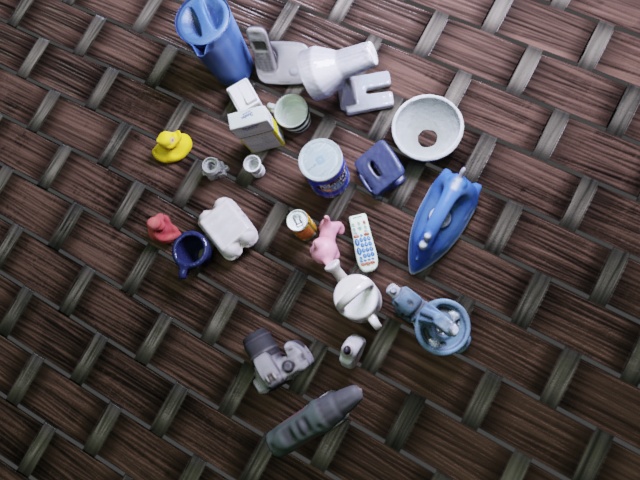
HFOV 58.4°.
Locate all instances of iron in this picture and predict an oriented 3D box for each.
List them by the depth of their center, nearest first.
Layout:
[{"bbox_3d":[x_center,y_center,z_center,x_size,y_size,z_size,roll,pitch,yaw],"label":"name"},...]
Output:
[{"bbox_3d":[0.267,-0.044,1.287,0.118,0.141,0.258,27,84,14],"label":"iron"}]

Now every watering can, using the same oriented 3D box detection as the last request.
[{"bbox_3d":[0.074,0.122,1.258,0.172,0.194,0.101,30,85,14],"label":"watering can"}]

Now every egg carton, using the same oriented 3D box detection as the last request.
[{"bbox_3d":[-0.224,-0.029,1.403,0.107,0.069,0.150,-41,75,-1],"label":"egg carton"}]

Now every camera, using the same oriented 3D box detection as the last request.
[{"bbox_3d":[-0.108,0.264,1.308,0.143,0.101,0.136,-33,75,2],"label":"camera"}]

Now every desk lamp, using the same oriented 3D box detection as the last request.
[{"bbox_3d":[0.064,-0.388,1.354,0.203,0.214,0.118,-9,77,8],"label":"desk lamp"}]

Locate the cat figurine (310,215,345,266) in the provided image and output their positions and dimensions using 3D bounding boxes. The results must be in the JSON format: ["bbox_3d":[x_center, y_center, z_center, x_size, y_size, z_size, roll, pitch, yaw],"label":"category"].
[{"bbox_3d":[0.012,0.005,1.332,0.067,0.118,0.128,5,79,11],"label":"cat figurine"}]

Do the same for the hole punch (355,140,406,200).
[{"bbox_3d":[0.141,-0.165,1.359,0.101,0.091,0.108,-32,75,2],"label":"hole punch"}]

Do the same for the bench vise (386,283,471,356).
[{"bbox_3d":[0.224,0.171,1.210,0.207,0.220,0.121,18,82,13],"label":"bench vise"}]

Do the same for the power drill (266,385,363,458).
[{"bbox_3d":[0.000,0.372,1.212,0.229,0.208,0.075,-34,75,1],"label":"power drill"}]

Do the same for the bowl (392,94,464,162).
[{"bbox_3d":[0.255,-0.257,1.367,0.167,0.075,0.167,-2,78,9],"label":"bowl"}]

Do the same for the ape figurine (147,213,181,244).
[{"bbox_3d":[-0.398,-0.031,1.421,0.076,0.092,0.078,-6,77,8],"label":"ape figurine"}]

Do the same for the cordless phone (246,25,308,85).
[{"bbox_3d":[-0.100,-0.463,1.412,0.147,0.185,0.094,2,79,10],"label":"cordless phone"}]

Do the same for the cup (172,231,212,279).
[{"bbox_3d":[-0.303,0.044,1.388,0.091,0.095,0.118,14,81,12],"label":"cup"}]

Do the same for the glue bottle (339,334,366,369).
[{"bbox_3d":[0.066,0.242,1.246,0.037,0.173,0.078,20,82,13],"label":"glue bottle"}]

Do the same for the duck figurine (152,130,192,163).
[{"bbox_3d":[-0.389,-0.247,1.467,0.104,0.086,0.077,-26,75,4],"label":"duck figurine"}]
